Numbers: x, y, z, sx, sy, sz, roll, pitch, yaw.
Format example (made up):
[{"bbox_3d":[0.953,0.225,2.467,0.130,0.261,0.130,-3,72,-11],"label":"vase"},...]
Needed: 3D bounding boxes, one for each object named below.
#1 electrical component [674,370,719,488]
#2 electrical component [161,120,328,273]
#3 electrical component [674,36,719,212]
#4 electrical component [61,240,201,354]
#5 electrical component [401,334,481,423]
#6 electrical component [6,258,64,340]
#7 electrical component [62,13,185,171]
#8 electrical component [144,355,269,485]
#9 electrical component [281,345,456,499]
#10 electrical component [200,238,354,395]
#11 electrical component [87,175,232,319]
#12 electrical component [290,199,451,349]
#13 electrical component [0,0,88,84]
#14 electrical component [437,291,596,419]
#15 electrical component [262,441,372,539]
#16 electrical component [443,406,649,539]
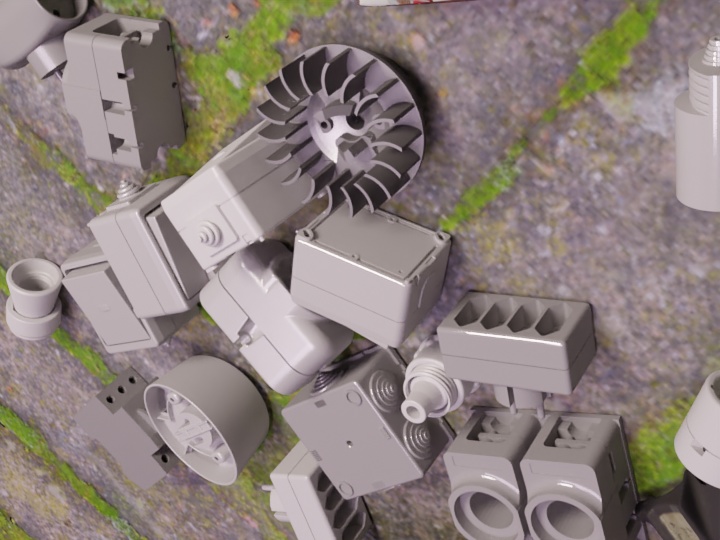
[{"bbox_3d":[0.212,0.089,0.605,0.055,0.055,0.047,24,126,19],"label":"electrical component"},{"bbox_3d":[-0.077,-0.047,0.678,0.062,0.096,0.061,-27,100,41],"label":"electrical component"},{"bbox_3d":[0.177,-0.074,0.527,0.043,0.043,0.081,8,123,30],"label":"electrical component"},{"bbox_3d":[-0.172,0.022,0.811,0.062,0.061,0.096,-10,113,38],"label":"electrical component"},{"bbox_3d":[0.048,0.075,0.698,0.048,0.062,0.048,17,127,24],"label":"electrical component"},{"bbox_3d":[-0.270,0.025,0.890,0.045,0.045,0.055,29,132,14],"label":"electrical component"},{"bbox_3d":[-0.159,-0.119,0.715,0.056,0.050,0.089,14,126,25],"label":"electrical component"},{"bbox_3d":[-0.122,0.118,0.839,0.099,0.064,0.099,17,127,24],"label":"electrical component"},{"bbox_3d":[0.004,0.109,0.761,0.100,0.048,0.099,-27,102,42],"label":"electrical component"},{"bbox_3d":[-0.053,0.028,0.730,0.095,0.054,0.059,49,117,8],"label":"electrical component"},{"bbox_3d":[-0.139,-0.022,0.759,0.061,0.061,0.096,-10,113,38],"label":"electrical component"},{"bbox_3d":[0.000,0.000,0.681,0.096,0.062,0.061,23,130,19],"label":"electrical component"},{"bbox_3d":[-0.214,-0.156,0.732,0.077,0.043,0.079,-23,105,41],"label":"electrical component"},{"bbox_3d":[0.099,0.060,0.665,0.083,0.047,0.075,5,122,31],"label":"electrical component"},{"bbox_3d":[-0.044,0.179,0.840,0.076,0.047,0.083,-5,116,36],"label":"electrical component"},{"bbox_3d":[0.132,0.188,0.720,0.105,0.060,0.186,-1,118,34],"label":"electrical component"}]
